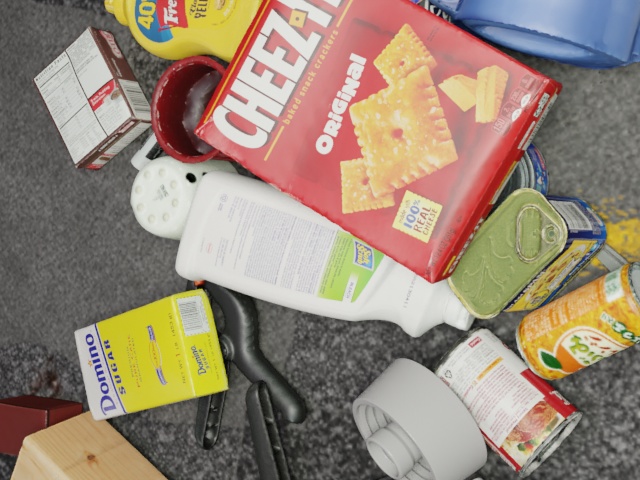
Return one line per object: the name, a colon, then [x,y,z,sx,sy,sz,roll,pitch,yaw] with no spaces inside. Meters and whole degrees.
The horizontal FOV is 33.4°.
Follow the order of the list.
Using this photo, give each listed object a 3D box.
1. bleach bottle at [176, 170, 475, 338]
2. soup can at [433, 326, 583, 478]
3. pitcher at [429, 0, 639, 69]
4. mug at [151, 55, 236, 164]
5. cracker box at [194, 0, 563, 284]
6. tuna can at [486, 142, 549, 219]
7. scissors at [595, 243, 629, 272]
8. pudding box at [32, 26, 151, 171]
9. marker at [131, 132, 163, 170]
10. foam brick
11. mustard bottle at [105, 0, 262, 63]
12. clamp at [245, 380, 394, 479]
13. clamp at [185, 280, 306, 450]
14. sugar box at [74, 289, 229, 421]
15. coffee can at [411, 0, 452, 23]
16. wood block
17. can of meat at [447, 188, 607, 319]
bleach bottle: [0.008,0.024,0.875,0.251,0.068,0.102,21,101,22]
soup can: [0.142,0.124,0.827,0.102,0.068,0.069,43,110,23]
pitcher: [0.180,-0.254,0.767,0.145,0.149,0.243,21,97,47]
mug: [-0.080,-0.110,0.946,0.117,0.081,0.093,10,95,30]
cracker box: [0.039,-0.093,0.770,0.214,0.072,0.164,32,102,14]
tuna can: [0.136,-0.046,0.850,0.086,0.033,0.086,0,90,30]
scissors: [0.255,0.074,0.793,0.202,0.016,0.096,32,110,31]
pudding box: [-0.224,-0.139,1.054,0.090,0.039,0.113,-36,72,25]
marker: [-0.139,-0.114,1.016,0.121,0.020,0.020,-48,68,21]
foam brick: [-0.288,0.190,1.085,0.078,0.051,0.053,3,93,30]
mustard bottle: [-0.121,-0.213,0.982,0.192,0.058,0.096,11,86,30]
clamp: [-0.029,0.234,0.933,0.164,0.036,0.210,34,111,11]
clamp: [-0.091,0.108,0.979,0.120,0.039,0.171,-29,76,22]
sugar box: [-0.161,0.110,0.988,0.177,0.048,0.093,-21,80,44]
coffee can: [0.059,-0.170,0.854,0.103,0.102,0.140,5,92,30]
wood block: [-0.188,0.265,0.997,0.206,0.090,0.090,38,120,24]
can of meat: [0.158,0.011,0.803,0.102,0.083,0.057,-50,61,27]
